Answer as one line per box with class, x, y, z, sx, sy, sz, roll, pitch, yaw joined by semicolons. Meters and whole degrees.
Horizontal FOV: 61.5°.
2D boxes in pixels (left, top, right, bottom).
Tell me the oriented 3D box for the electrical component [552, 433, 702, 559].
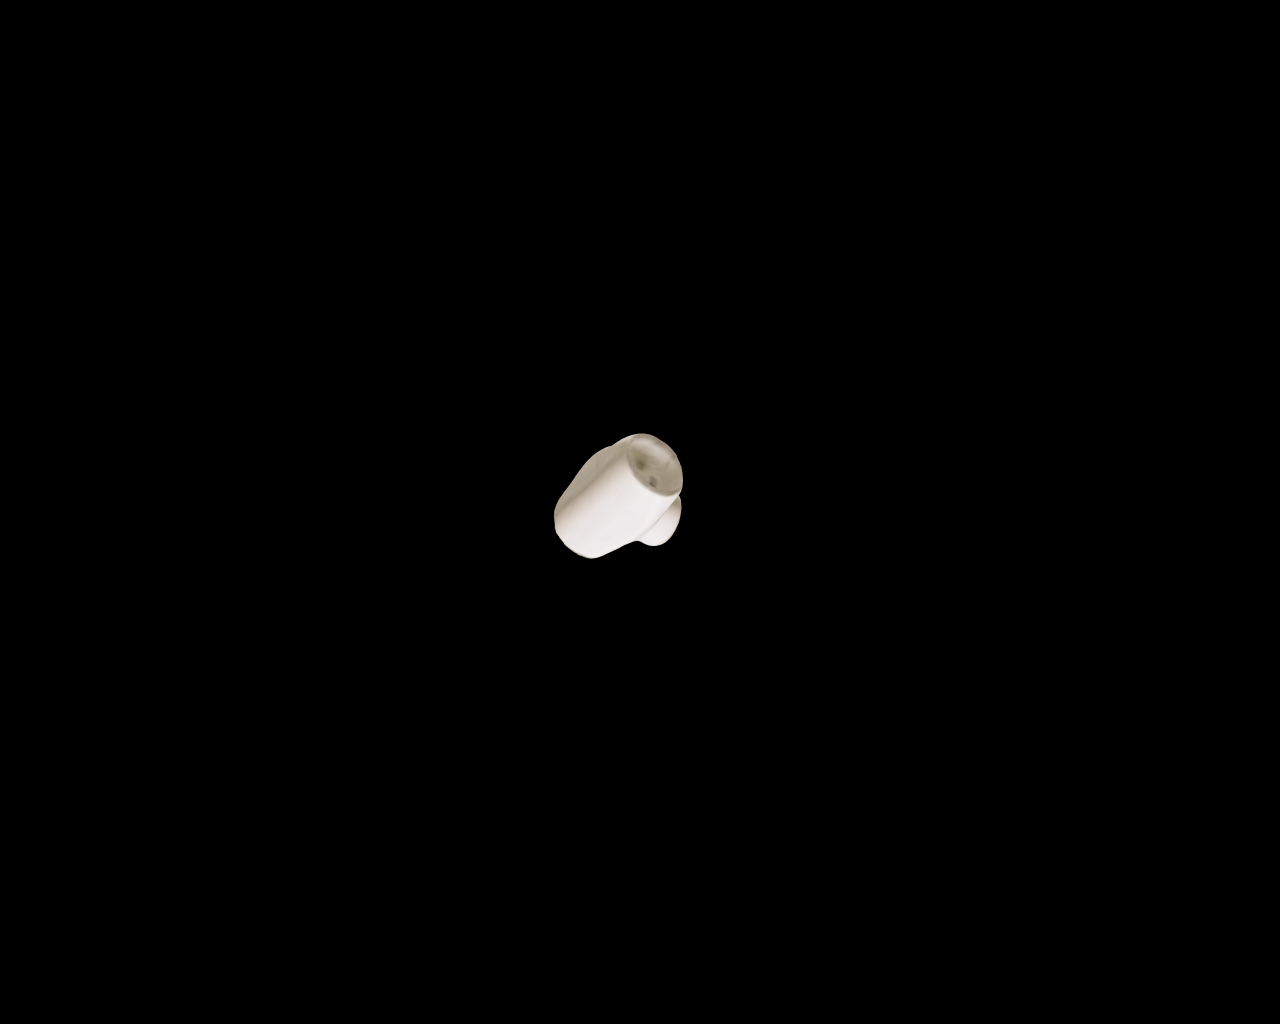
electrical component;0.001;-0.003;0.650;0.079;0.044;0.077;25;-44;-28
